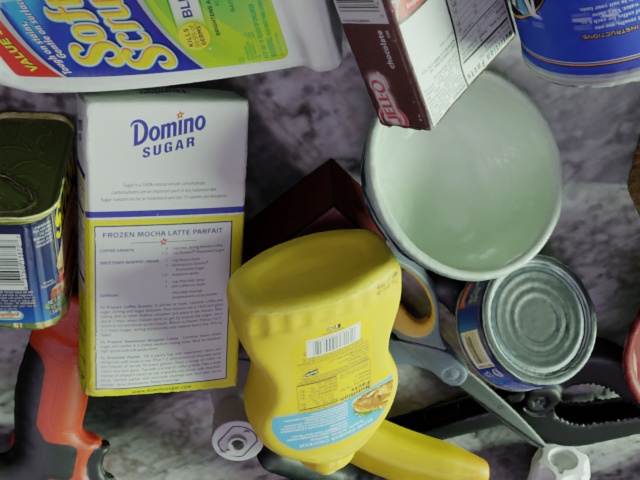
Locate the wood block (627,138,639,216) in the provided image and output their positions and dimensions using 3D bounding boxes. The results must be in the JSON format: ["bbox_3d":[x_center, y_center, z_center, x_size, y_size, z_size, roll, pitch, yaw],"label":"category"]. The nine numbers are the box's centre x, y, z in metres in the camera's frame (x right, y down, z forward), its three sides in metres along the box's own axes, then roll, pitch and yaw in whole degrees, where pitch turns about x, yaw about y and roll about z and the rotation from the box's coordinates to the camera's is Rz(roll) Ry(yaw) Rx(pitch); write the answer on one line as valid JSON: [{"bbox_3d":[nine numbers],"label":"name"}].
[{"bbox_3d":[0.296,-0.040,0.611,0.206,0.090,0.091,2,126,-3],"label":"wood block"}]

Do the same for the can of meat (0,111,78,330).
[{"bbox_3d":[-0.170,-0.011,0.611,0.057,0.102,0.084,1,129,-4],"label":"can of meat"}]

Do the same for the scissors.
[{"bbox_3d":[0.067,0.088,0.708,0.096,0.016,0.201,-25,118,17],"label":"scissors"}]

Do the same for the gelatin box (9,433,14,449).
[{"bbox_3d":[-0.194,0.189,0.777,0.030,0.073,0.089,-22,124,12],"label":"gelatin box"}]

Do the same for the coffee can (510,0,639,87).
[{"bbox_3d":[0.131,-0.159,0.508,0.103,0.103,0.140,-17,125,11],"label":"coffee can"}]

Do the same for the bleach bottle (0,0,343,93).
[{"bbox_3d":[-0.120,-0.117,0.559,0.251,0.068,0.102,-10,128,9],"label":"bleach bottle"}]

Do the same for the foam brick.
[{"bbox_3d":[-0.004,0.001,0.655,0.078,0.051,0.053,-35,121,22],"label":"foam brick"}]

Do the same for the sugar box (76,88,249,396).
[{"bbox_3d":[-0.093,0.001,0.618,0.093,0.048,0.176,-2,107,-19],"label":"sugar box"}]

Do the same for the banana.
[{"bbox_3d":[0.024,0.121,0.732,0.197,0.037,0.070,39,127,-10],"label":"banana"}]

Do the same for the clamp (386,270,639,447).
[{"bbox_3d":[0.148,0.093,0.738,0.210,0.036,0.165,5,127,-1],"label":"clamp"}]

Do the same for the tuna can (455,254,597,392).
[{"bbox_3d":[0.131,0.052,0.675,0.086,0.086,0.034,20,162,-16],"label":"tuna can"}]

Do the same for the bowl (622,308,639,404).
[{"bbox_3d":[0.273,0.051,0.699,0.162,0.055,0.162,-1,127,-1],"label":"bowl"}]

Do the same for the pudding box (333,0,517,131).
[{"bbox_3d":[0.051,-0.126,0.540,0.039,0.090,0.113,13,140,39],"label":"pudding box"}]

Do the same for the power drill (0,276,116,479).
[{"bbox_3d":[-0.141,0.126,0.695,0.184,0.057,0.188,16,97,-18],"label":"power drill"}]

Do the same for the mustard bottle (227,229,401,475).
[{"bbox_3d":[0.000,0.083,0.650,0.096,0.058,0.192,-19,136,-15],"label":"mustard bottle"}]

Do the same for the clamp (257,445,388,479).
[{"bbox_3d":[0.022,0.179,0.788,0.171,0.039,0.120,-1,151,-4],"label":"clamp"}]
